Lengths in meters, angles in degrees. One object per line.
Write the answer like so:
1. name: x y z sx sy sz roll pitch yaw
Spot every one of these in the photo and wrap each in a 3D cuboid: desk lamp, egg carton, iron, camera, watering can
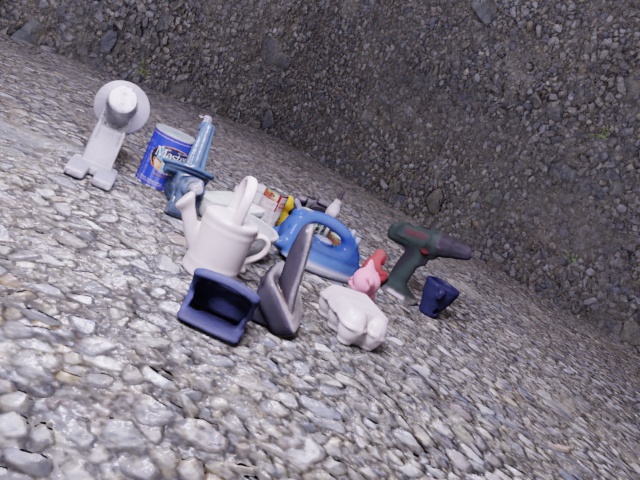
1. desk lamp: -0.448 -0.238 1.236 0.118 0.213 0.203 22 13 -21
2. egg carton: 0.061 0.144 1.077 0.107 0.069 0.150 20 14 -30
3. iron: 0.013 0.005 1.373 0.259 0.141 0.118 22 13 -22
4. camera: -0.022 -0.082 1.752 0.143 0.101 0.137 26 12 -3
5. watering can: -0.166 -0.026 1.002 0.173 0.194 0.100 17 16 -39

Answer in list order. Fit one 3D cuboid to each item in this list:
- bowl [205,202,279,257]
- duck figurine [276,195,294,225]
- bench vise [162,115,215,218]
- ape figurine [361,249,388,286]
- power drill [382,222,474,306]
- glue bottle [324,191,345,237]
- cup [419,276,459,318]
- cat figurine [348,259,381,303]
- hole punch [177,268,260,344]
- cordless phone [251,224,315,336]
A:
1. bowl: -0.175 -0.010 1.201 0.167 0.074 0.167 26 12 -6
2. duck figurine: -0.106 -0.089 1.637 0.077 0.086 0.104 27 12 0
3. bench vise: -0.269 -0.160 1.274 0.122 0.219 0.206 14 18 -45
4. ape figurine: 0.146 0.068 1.509 0.076 0.092 0.077 18 15 -34
5. power drill: 0.259 0.061 1.503 0.229 0.208 0.076 33 14 25
6. glue bottle: 0.026 -0.060 1.591 0.037 0.173 0.078 27 12 -1
7. cup: 0.295 0.154 1.462 0.091 0.095 0.118 29 12 7
8. cat figurine: 0.098 0.098 1.229 0.067 0.117 0.128 31 13 17
9. hole punch: -0.145 0.083 0.843 0.109 0.091 0.101 26 12 -5
10. cordless phone: -0.042 0.054 0.956 0.094 0.185 0.147 26 12 -3
